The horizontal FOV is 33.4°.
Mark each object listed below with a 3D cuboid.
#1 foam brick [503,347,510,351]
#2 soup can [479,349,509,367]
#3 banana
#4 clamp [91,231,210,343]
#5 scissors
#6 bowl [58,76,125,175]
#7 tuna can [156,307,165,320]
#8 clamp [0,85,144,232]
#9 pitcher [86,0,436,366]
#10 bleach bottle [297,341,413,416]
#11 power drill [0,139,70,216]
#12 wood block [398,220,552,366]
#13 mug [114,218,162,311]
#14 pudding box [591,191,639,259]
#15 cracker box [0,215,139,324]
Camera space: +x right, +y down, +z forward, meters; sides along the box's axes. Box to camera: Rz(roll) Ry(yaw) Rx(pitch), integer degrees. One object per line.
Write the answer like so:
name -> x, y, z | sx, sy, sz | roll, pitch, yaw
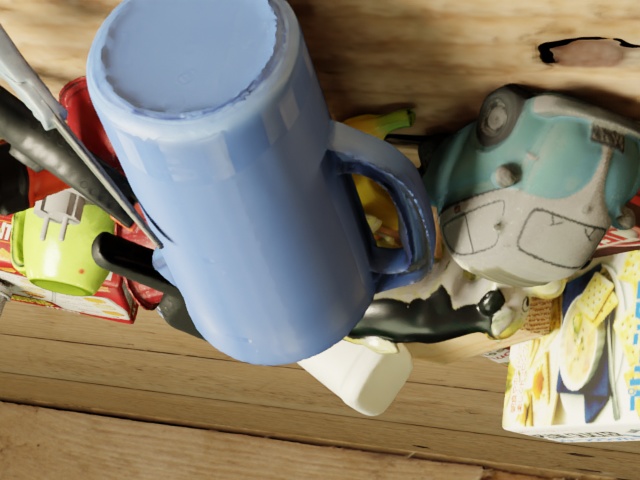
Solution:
foam brick -> 0.192, 0.061, 0.953 | 0.052, 0.078, 0.051 | 17, 164, -26
soup can -> 0.194, 0.094, 1.089 | 0.069, 0.068, 0.102 | -5, 158, 41
banana -> 0.033, -0.043, 0.753 | 0.070, 0.037, 0.198 | 9, 164, 8
clamp -> -0.089, 0.037, 0.821 | 0.164, 0.036, 0.210 | 0, 155, -9
scissors -> -0.157, -0.077, 0.586 | 0.201, 0.016, 0.096 | 55, 166, -17
bowl -> -0.108, -0.058, 0.747 | 0.162, 0.055, 0.162 | 9, 164, 2
tuna can -> -0.128, 0.045, 1.061 | 0.086, 0.086, 0.034 | 7, 162, 6
clamp -> -0.182, -0.068, 0.670 | 0.171, 0.039, 0.120 | 41, 180, -26
pitcher -> -0.033, -0.035, 0.609 | 0.145, 0.149, 0.243 | 48, 168, 29
bleach bottle -> -0.040, 0.057, 0.939 | 0.251, 0.068, 0.102 | 32, 173, 25
power drill -> -0.289, -0.043, 0.767 | 0.188, 0.057, 0.184 | 6, -164, 33
wood block -> 0.113, 0.045, 0.916 | 0.090, 0.091, 0.206 | 14, 164, -13
mug -> -0.118, -0.005, 0.887 | 0.081, 0.093, 0.117 | -13, 115, 11
pudding box -> 0.177, -0.016, 0.758 | 0.089, 0.039, 0.114 | 20, 162, -32
cracker box -> -0.269, 0.022, 1.087 | 0.164, 0.072, 0.214 | 12, 165, -3
